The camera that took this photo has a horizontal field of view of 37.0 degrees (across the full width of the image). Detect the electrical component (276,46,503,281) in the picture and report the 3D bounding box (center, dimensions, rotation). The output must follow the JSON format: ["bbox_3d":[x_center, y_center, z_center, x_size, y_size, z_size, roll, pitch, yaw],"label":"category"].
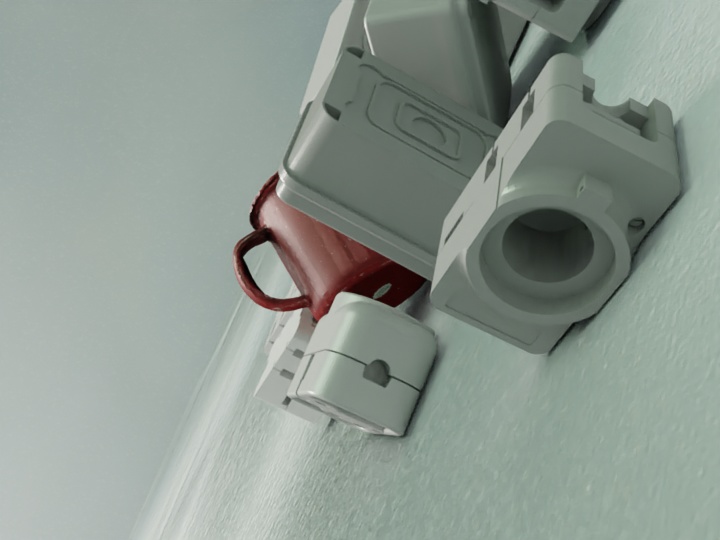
[{"bbox_3d":[0.022,-0.051,0.544,0.057,0.113,0.078,-55,12,37],"label":"electrical component"}]

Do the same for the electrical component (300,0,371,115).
[{"bbox_3d":[-0.001,-0.159,0.812,0.100,0.048,0.099,156,132,-71],"label":"electrical component"}]

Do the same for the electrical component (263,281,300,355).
[{"bbox_3d":[-0.036,0.034,0.878,0.089,0.050,0.055,-56,12,48],"label":"electrical component"}]

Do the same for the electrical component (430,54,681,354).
[{"bbox_3d":[0.067,-0.019,0.379,0.089,0.050,0.055,-59,10,38],"label":"electrical component"}]

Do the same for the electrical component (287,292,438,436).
[{"bbox_3d":[0.002,0.050,0.572,0.059,0.054,0.095,-66,8,-12],"label":"electrical component"}]

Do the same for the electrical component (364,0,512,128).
[{"bbox_3d":[0.048,-0.123,0.614,0.108,0.056,0.108,-75,-26,-50],"label":"electrical component"}]

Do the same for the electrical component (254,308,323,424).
[{"bbox_3d":[-0.026,0.058,0.721,0.089,0.056,0.050,-56,12,48],"label":"electrical component"}]

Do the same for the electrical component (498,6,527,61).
[{"bbox_3d":[0.082,-0.181,0.757,0.108,0.056,0.109,-65,8,-3],"label":"electrical component"}]

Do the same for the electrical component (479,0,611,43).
[{"bbox_3d":[0.120,-0.208,0.580,0.105,0.060,0.186,-59,10,33],"label":"electrical component"}]
